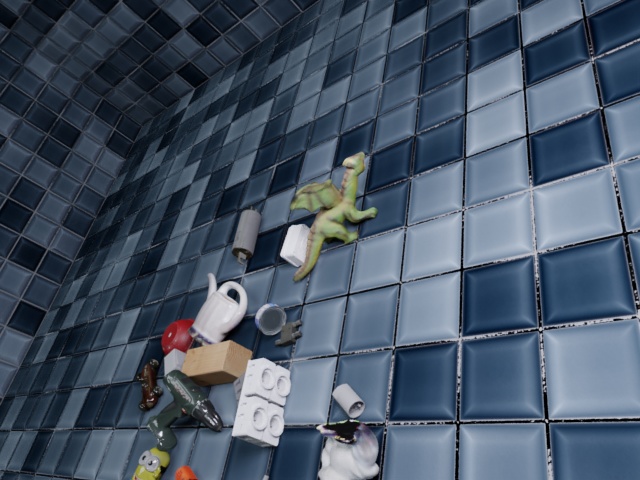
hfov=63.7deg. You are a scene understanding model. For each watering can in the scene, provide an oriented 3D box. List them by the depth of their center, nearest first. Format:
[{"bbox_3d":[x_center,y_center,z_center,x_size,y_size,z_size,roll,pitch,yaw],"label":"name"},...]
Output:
[{"bbox_3d":[-0.343,0.229,1.678,0.226,0.103,0.349,-57,31,-10],"label":"watering can"}]

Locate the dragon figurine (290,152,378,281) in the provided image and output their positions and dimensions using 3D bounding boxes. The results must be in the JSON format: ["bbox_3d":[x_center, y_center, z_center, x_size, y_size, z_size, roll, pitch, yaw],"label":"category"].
[{"bbox_3d":[0.004,-0.073,1.444,0.410,0.239,0.124,-48,39,2],"label":"dragon figurine"}]

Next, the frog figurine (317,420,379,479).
[{"bbox_3d":[0.059,0.458,1.045,0.137,0.123,0.159,-5,91,37],"label":"frog figurine"}]
